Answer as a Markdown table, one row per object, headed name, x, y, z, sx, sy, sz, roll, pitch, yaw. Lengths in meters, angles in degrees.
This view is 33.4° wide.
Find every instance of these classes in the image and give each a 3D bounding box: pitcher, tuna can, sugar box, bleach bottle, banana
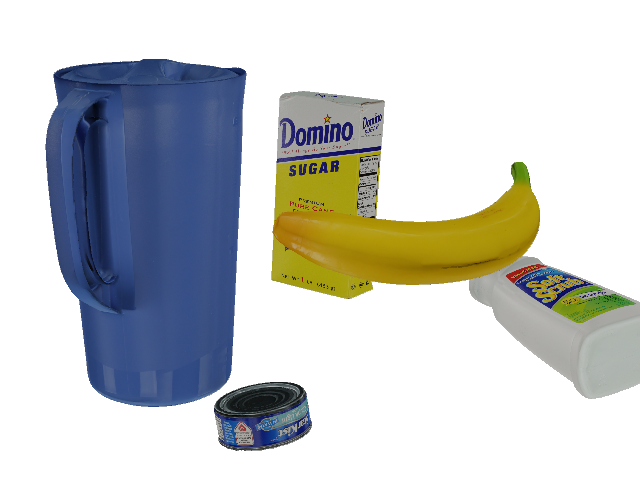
| name | x | y | z | sx | sy | sz | roll | pitch | yaw |
| --- | --- | --- | --- | --- | --- | --- | --- | --- | --- |
| pitcher | -0.125 | -0.006 | 0.766 | 0.149 | 0.243 | 0.145 | -5 | 17 | -20 |
| tuna can | -0.052 | 0.157 | 0.961 | 0.086 | 0.034 | 0.086 | -8 | 11 | 1 |
| sugar box | 0.005 | -0.043 | 0.966 | 0.093 | 0.176 | 0.048 | 11 | 18 | 34 |
| bleach bottle | 0.210 | 0.064 | 1.010 | 0.102 | 0.068 | 0.251 | -15 | 21 | -21 |
| banana | 0.067 | -0.003 | 0.641 | 0.197 | 0.037 | 0.070 | -12 | 45 | -33 |
